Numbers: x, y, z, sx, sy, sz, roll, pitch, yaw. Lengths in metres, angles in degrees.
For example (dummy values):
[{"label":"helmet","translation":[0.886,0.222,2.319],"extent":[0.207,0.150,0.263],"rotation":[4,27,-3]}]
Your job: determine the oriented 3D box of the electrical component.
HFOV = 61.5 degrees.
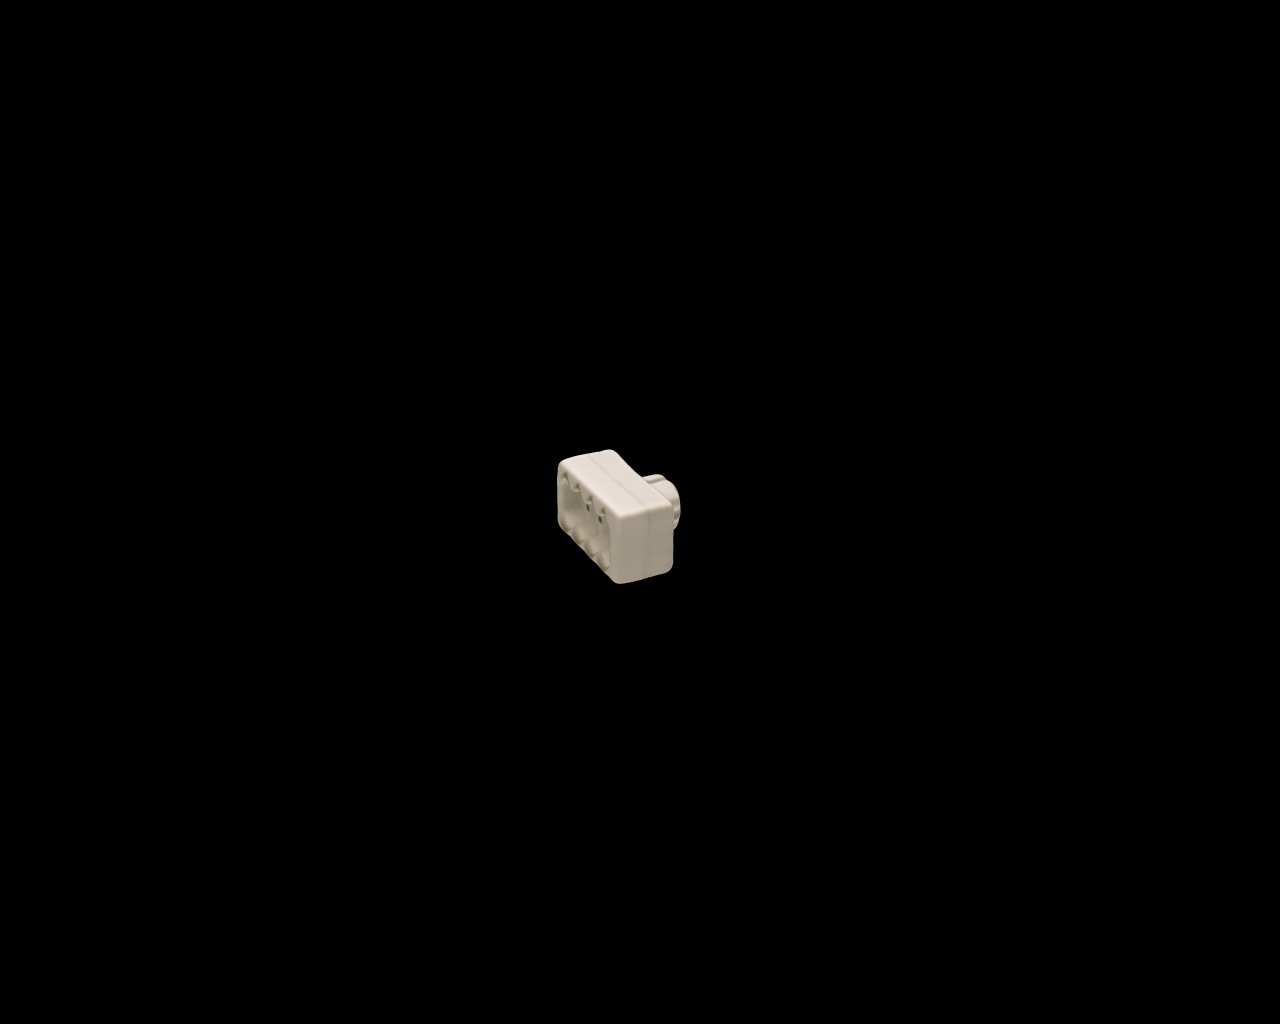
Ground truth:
[{"label":"electrical component","translation":[0.001,-0.003,0.650],"extent":[0.076,0.047,0.083],"rotation":[-14,32,-24]}]
